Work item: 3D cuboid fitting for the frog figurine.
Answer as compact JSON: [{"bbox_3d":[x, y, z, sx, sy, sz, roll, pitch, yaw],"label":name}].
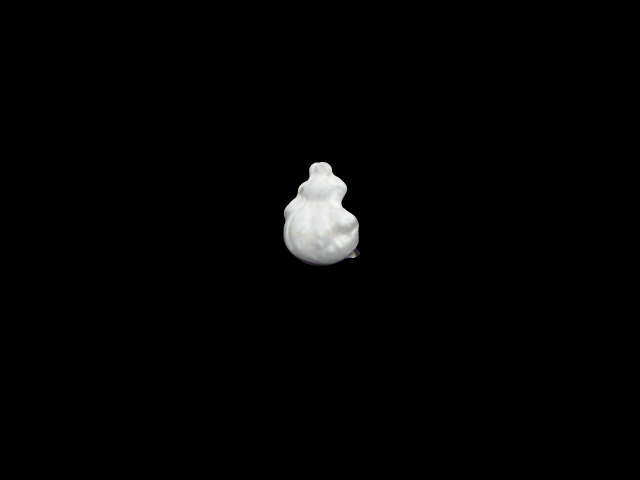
[{"bbox_3d":[0.003,-0.043,0.850,0.124,0.156,0.139,-26,38,-38],"label":"frog figurine"}]
